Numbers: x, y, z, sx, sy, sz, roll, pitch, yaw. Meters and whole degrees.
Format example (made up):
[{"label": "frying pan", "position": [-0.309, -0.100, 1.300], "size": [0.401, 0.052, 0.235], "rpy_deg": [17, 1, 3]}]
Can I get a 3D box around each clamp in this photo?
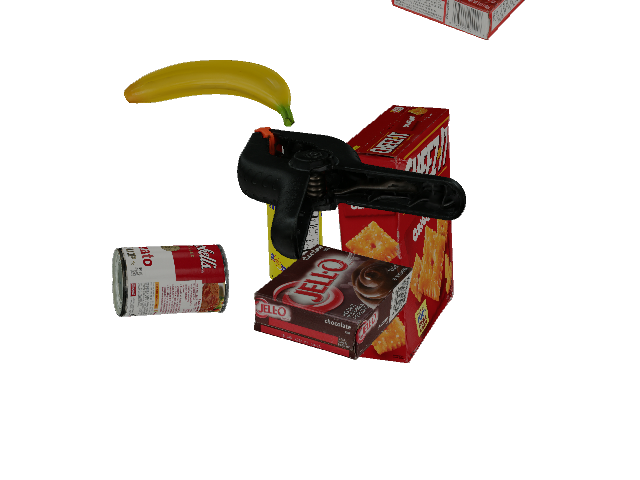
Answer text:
[{"label": "clamp", "position": [-0.009, -0.033, 0.651], "size": [0.120, 0.039, 0.172], "rpy_deg": [-12, 22, -33]}]

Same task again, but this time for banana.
[{"label": "banana", "position": [-0.112, -0.166, 1.143], "size": [0.198, 0.037, 0.069], "rpy_deg": [9, 46, 18]}]

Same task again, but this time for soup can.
[{"label": "soup can", "position": [-0.147, 0.039, 1.035], "size": [0.102, 0.068, 0.069], "rpy_deg": [-2, 1, -20]}]

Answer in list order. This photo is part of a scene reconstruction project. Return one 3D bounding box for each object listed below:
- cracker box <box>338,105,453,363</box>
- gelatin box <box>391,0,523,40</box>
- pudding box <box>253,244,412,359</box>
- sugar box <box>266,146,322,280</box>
[{"label": "cracker box", "position": [0.081, -0.010, 1.068], "size": [0.072, 0.214, 0.164], "rpy_deg": [6, 25, 22]}, {"label": "gelatin box", "position": [0.109, -0.198, 0.820], "size": [0.089, 0.030, 0.073], "rpy_deg": [27, 55, 25]}, {"label": "pudding box", "position": [0.011, 0.046, 0.850], "size": [0.090, 0.039, 0.113], "rpy_deg": [15, 24, 22]}, {"label": "sugar box", "position": [-0.032, -0.021, 1.276], "size": [0.048, 0.176, 0.093], "rpy_deg": [-13, 26, -19]}]
